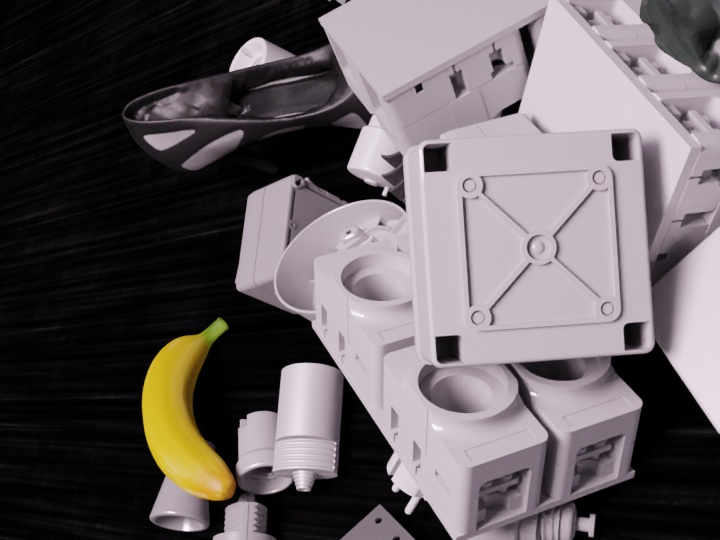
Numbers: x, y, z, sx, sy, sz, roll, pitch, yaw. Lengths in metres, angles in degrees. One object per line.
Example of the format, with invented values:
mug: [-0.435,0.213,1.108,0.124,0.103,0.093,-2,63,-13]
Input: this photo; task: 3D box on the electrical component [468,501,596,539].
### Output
electrical component: [0.085,0.130,0.572,0.078,0.040,0.040,5,71,16]

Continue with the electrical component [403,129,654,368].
electrical component: [0.080,-0.010,0.521,0.056,0.109,0.108,-178,84,-86]

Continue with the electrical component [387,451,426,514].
electrical component: [0.041,0.110,0.638,0.075,0.047,0.083,-63,37,24]

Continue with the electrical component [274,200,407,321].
electrical component: [0.000,0.000,0.721,0.099,0.064,0.099,-31,38,27]

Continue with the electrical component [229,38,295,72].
electrical component: [-0.079,-0.165,0.916,0.055,0.047,0.055,-25,53,38]

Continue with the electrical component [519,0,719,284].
electrical component: [0.151,-0.074,0.579,0.150,0.062,0.089,-115,26,-44]

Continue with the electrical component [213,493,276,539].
electrical component: [-0.079,0.192,0.729,0.043,0.043,0.081,-24,54,39]

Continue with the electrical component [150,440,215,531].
electrical component: [-0.130,0.158,0.808,0.044,0.044,0.065,-22,50,40]

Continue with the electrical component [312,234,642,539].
electrical component: [0.056,0.047,0.594,0.186,0.105,0.060,-128,29,-48]

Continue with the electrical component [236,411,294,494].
electrical component: [-0.068,0.128,0.755,0.040,0.040,0.046,-39,40,28]

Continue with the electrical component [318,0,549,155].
electrical component: [0.084,-0.153,0.664,0.186,0.060,0.105,-29,44,-3]

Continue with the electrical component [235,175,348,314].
electrical component: [-0.050,-0.023,0.796,0.061,0.062,0.096,-18,57,42]

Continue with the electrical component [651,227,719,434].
electrical component: [0.194,0.025,0.508,0.099,0.048,0.099,-46,43,22]

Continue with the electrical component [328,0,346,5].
electrical component: [-0.012,-0.266,0.899,0.081,0.042,0.063,-23,53,39]

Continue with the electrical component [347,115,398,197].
electrical component: [0.020,-0.094,0.773,0.040,0.040,0.078,14,81,51]

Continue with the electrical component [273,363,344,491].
electrical component: [-0.035,0.108,0.724,0.043,0.043,0.081,-20,56,41]

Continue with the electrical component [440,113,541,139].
electrical component: [0.079,-0.043,0.607,0.061,0.061,0.096,-15,36,-10]
